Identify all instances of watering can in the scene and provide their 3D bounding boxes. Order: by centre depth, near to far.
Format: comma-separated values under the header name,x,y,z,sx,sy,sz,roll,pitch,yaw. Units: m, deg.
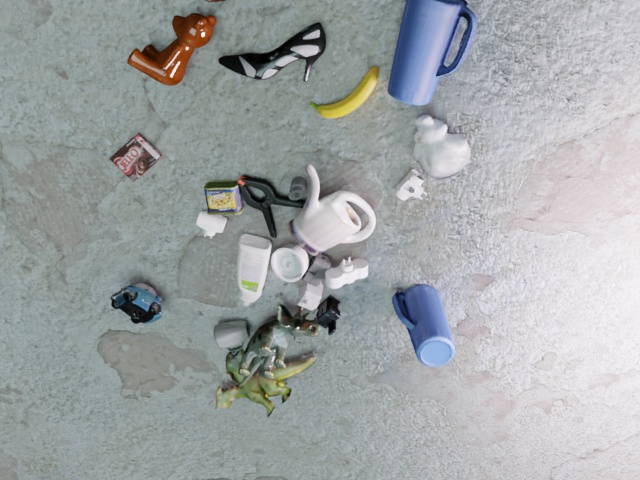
name,x,y,z,sx,sy,sz,roll,pitch,yaw
watering can,0.004,-0.070,1.397,0.222,0.106,0.343,-33,136,22

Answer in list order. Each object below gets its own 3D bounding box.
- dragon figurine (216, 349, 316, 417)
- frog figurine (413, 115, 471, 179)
name,x,y,z,sx,sy,sz,roll,pitch,yaw
dragon figurine,-0.220,0.466,1.779,0.242,0.124,0.405,38,108,-8
frog figurine,0.299,-0.237,1.292,0.137,0.125,0.156,-5,135,30
